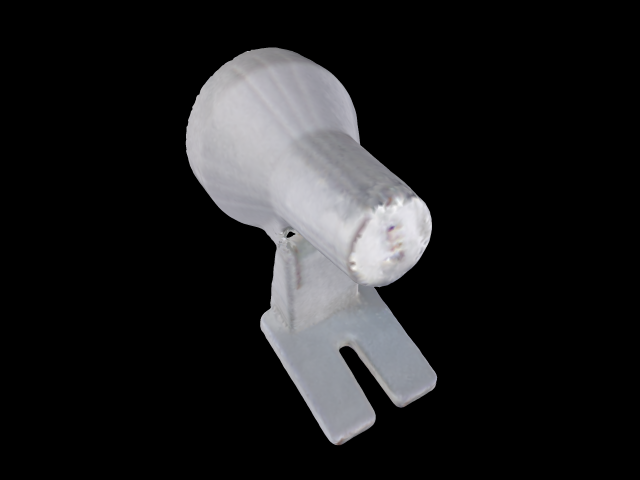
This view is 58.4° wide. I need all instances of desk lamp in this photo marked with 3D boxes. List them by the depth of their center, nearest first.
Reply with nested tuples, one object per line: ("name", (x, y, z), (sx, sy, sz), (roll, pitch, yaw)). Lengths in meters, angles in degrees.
("desk lamp", (0.004, 0.001, 0.400), (0.118, 0.214, 0.202), (-27, 58, -18))
